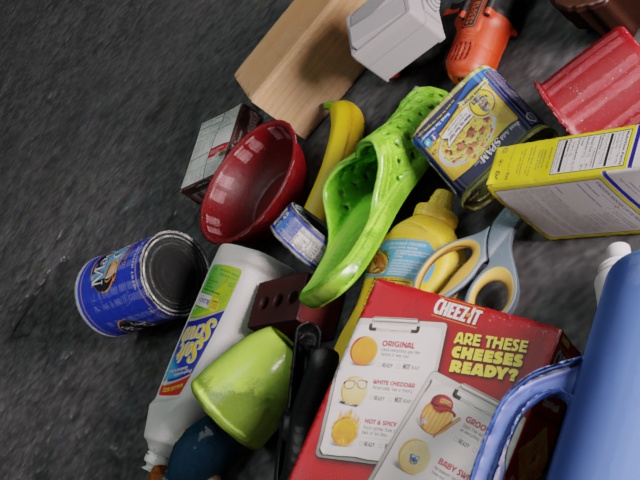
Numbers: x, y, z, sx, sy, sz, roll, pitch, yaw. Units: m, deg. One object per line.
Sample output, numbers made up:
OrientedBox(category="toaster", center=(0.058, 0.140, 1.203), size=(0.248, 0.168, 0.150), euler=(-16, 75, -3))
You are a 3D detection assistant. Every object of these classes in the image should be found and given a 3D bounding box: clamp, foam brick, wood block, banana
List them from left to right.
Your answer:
OrientedBox(category="foam brick", center=(-0.024, 0.070, 1.058), size=(0.078, 0.051, 0.053), euler=(-15, 51, 46))
OrientedBox(category="clamp", center=(-0.017, 0.156, 0.947), size=(0.120, 0.039, 0.171), euler=(-94, 18, -75))
OrientedBox(category="wood block", center=(0.005, -0.233, 1.243), size=(0.206, 0.090, 0.091), euler=(-49, 33, 12))
OrientedBox(category="banana", center=(0.015, -0.081, 1.154), size=(0.070, 0.037, 0.197), euler=(-40, 32, 55))

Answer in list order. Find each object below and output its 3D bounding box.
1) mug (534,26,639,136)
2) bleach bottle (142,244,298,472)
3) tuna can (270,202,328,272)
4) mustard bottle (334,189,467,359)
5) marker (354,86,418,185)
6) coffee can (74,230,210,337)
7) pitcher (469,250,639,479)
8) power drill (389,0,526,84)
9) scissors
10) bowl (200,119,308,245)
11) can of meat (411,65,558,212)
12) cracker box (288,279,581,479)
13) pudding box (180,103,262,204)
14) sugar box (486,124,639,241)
OrientedBox(category="mug", center=(0.235, -0.106, 0.844), size=(0.082, 0.093, 0.117), euler=(-38, 53, 18))
OrientedBox(category="bleach bottle", center=(-0.116, 0.130, 1.121), size=(0.103, 0.068, 0.251), euler=(11, 74, 56))
OrientedBox(category="tuna can", center=(-0.007, 0.001, 1.063), size=(0.034, 0.086, 0.086), euler=(-50, 33, 8))
OrientedBox(category="mustard bottle", center=(0.079, 0.042, 0.942), size=(0.096, 0.058, 0.191), euler=(1, 64, 51))
OrientedBox(category="marker", center=(0.072, -0.106, 1.113), size=(0.121, 0.020, 0.020), euler=(-55, 33, 4))
OrientedBox(category="coffee can", center=(-0.211, 0.054, 1.270), size=(0.141, 0.102, 0.102), euler=(-18, 49, 44))
OrientedBox(category="pitcher", center=(0.195, 0.127, 0.648), size=(0.145, 0.149, 0.242), euler=(-18, 46, 53))
OrientedBox(category="power drill", center=(0.133, -0.238, 1.109), size=(0.188, 0.057, 0.184), euler=(4, 66, 54))
OrientedBox(category="scissors", center=(0.167, -0.002, 0.887), size=(0.201, 0.016, 0.096), euler=(-38, 57, -5))
OrientedBox(category="bowl", center=(-0.065, -0.055, 1.214), size=(0.162, 0.055, 0.162), euler=(-33, 40, 32))
OrientedBox(category="can of meat", center=(0.142, -0.090, 0.940), size=(0.102, 0.057, 0.084), euler=(-45, 67, 18))
OrientedBox(category="cracker box", center=(0.080, 0.153, 0.800), size=(0.164, 0.072, 0.213), euler=(15, 73, 35))
OrientedBox(category="pudding box", center=(-0.126, -0.110, 1.356), size=(0.090, 0.039, 0.113), euler=(-19, 46, 46))
OrientedBox(category="sugar box", center=(0.221, -0.042, 0.797), size=(0.177, 0.093, 0.048), euler=(-8, 57, 49))
